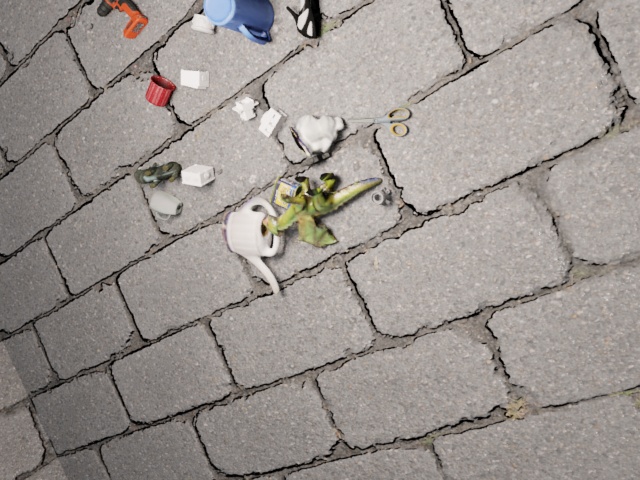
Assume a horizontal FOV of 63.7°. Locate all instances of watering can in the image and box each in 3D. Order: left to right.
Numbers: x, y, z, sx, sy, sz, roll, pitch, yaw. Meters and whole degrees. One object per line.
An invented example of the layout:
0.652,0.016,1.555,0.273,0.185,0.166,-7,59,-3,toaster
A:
-0.238,0.019,1.829,0.224,0.105,0.344,3,102,26,watering can

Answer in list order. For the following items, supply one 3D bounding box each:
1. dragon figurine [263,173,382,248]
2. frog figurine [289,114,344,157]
0.005,-0.086,1.700,0.410,0.125,0.237,-3,124,7,dragon figurine
-0.005,-0.351,1.659,0.160,0.121,0.139,-34,75,-8,frog figurine
